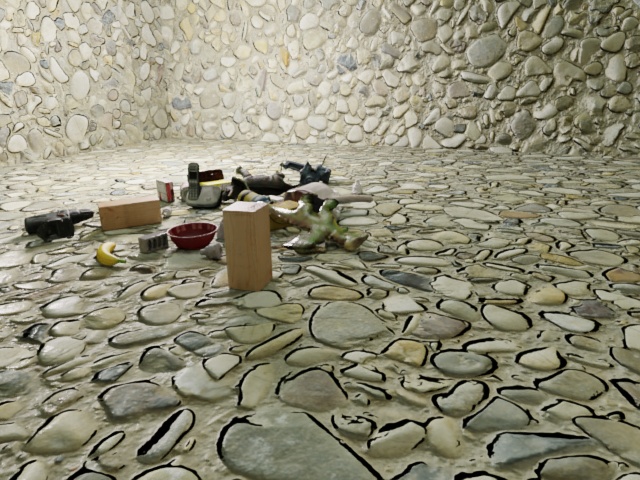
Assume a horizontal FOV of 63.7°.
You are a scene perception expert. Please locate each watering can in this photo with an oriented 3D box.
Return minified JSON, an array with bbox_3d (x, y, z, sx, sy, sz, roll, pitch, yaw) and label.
[{"bbox_3d":[0.009,-0.159,1.974,0.348,0.102,0.227,9,22,28],"label":"watering can"}]

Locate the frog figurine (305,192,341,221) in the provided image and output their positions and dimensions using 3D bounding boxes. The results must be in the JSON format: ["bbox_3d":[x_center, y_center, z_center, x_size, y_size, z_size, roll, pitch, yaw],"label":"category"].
[{"bbox_3d":[0.006,-0.092,1.823,0.137,0.124,0.157,-2,-19,7],"label":"frog figurine"}]

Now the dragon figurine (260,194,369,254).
[{"bbox_3d":[-0.045,-0.038,1.613,0.410,0.120,0.247,7,28,13],"label":"dragon figurine"}]
